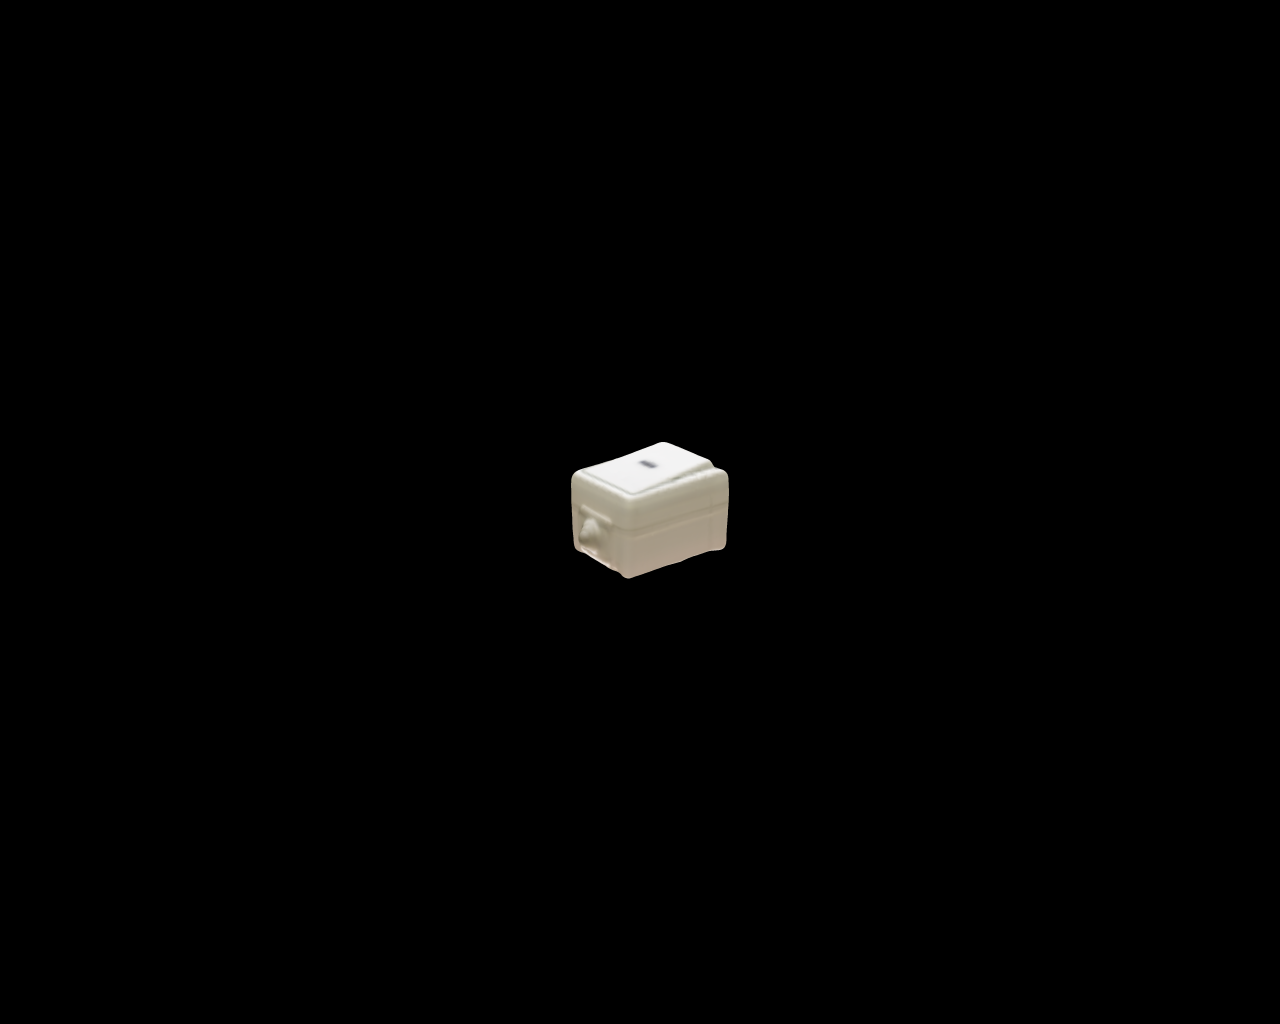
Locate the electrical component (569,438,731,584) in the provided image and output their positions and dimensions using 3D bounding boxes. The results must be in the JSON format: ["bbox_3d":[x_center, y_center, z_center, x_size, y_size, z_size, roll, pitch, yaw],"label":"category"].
[{"bbox_3d":[0.001,-0.003,0.650,0.096,0.061,0.062,-16,27,-34],"label":"electrical component"}]
